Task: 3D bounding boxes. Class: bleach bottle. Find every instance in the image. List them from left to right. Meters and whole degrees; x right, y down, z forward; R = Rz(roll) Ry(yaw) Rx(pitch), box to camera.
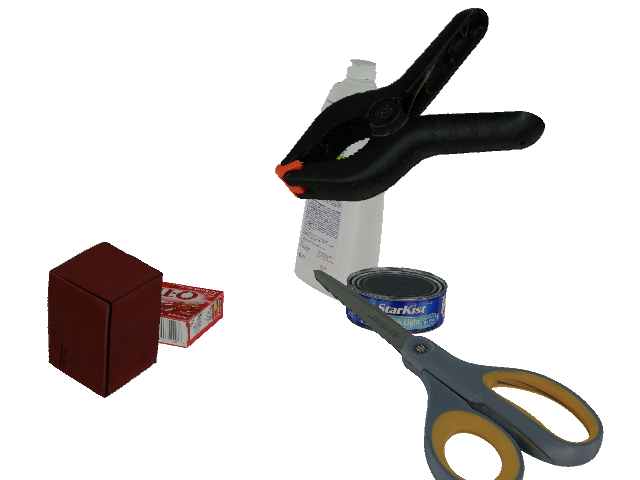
[{"bbox_3d":[0.033,-0.068,1.158,0.067,0.251,0.103,-6,23,-39],"label":"bleach bottle"}]

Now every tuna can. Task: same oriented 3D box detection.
[{"bbox_3d":[0.064,0.051,0.911,0.086,0.034,0.086,2,15,-1],"label":"tuna can"}]

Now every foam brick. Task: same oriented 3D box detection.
[{"bbox_3d":[-0.140,0.050,0.691,0.053,0.078,0.051,27,37,24],"label":"foam brick"}]

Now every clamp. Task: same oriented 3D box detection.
[{"bbox_3d":[0.055,-0.068,0.674,0.171,0.120,0.039,-35,-48,8],"label":"clamp"}]

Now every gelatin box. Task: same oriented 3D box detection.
[{"bbox_3d":[-0.142,0.063,0.962,0.089,0.030,0.073,9,21,19],"label":"gelatin box"}]

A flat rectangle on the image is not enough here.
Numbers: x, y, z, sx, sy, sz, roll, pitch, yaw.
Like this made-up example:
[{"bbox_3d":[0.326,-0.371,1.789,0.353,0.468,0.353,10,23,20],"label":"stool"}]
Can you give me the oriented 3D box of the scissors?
[{"bbox_3d":[0.048,0.075,0.565,0.202,0.016,0.096,23,45,32],"label":"scissors"}]
